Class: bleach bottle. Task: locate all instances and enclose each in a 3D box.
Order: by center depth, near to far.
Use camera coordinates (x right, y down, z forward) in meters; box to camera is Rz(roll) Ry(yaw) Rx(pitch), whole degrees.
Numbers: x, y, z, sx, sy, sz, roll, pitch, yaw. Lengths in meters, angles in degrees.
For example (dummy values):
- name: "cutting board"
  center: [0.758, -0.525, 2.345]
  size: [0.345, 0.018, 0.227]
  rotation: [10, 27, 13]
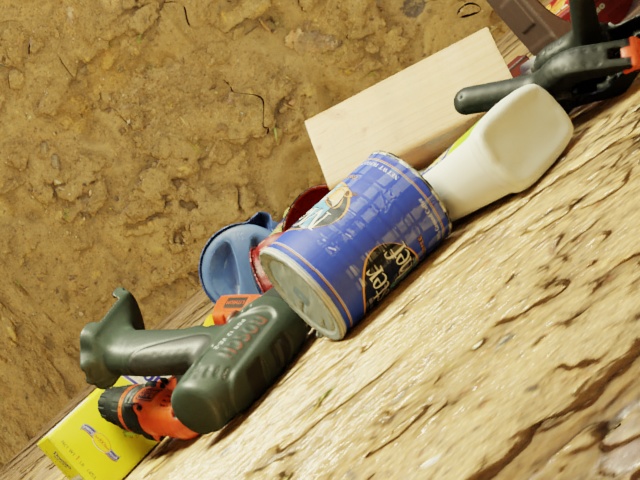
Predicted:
- name: "bleach bottle"
  center: [0.123, -0.052, 0.981]
  size: [0.102, 0.068, 0.251]
  rotation: [-43, 3, -29]

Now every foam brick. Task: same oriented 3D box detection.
- name: "foam brick"
  center: [0.250, -0.196, 1.338]
  size: [0.053, 0.051, 0.078]
  rotation: [-41, 4, 9]

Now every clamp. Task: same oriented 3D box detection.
- name: "clamp"
  center: [0.218, -0.132, 0.944]
  size: [0.120, 0.039, 0.172]
  rotation: [6, -14, -44]
- name: "clamp"
  center: [0.261, -0.176, 0.944]
  size: [0.164, 0.036, 0.210]
  rotation: [-5, -20, -13]

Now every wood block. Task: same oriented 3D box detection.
- name: "wood block"
  center: [0.103, -0.113, 1.079]
  size: [0.206, 0.090, 0.090]
  rotation: [-26, -29, 13]

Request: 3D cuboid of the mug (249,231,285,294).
- name: "mug"
  center: [-0.023, 0.024, 1.134]
  size: [0.081, 0.117, 0.093]
  rotation: [-29, 50, 13]

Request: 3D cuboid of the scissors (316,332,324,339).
- name: "scissors"
  center: [0.028, 0.038, 1.078]
  size: [0.016, 0.096, 0.201]
  rotation: [-24, 43, 28]

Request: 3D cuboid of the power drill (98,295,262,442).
- name: "power drill"
  center: [-0.136, 0.136, 1.136]
  size: [0.185, 0.057, 0.187]
  rotation: [-2, 37, 51]

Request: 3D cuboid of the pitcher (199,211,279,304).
- name: "pitcher"
  center: [-0.099, 0.041, 1.599]
  size: [0.149, 0.145, 0.242]
  rotation: [-28, 2, 6]

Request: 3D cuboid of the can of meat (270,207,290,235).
- name: "can of meat"
  center: [-0.009, 0.002, 1.336]
  size: [0.083, 0.102, 0.057]
  rotation: [-55, -29, -62]

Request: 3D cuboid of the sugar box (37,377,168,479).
- name: "sugar box"
  center: [-0.222, 0.203, 1.208]
  size: [0.176, 0.093, 0.048]
  rotation: [-45, 7, -37]

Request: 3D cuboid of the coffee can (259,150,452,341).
- name: "coffee can"
  center: [0.032, 0.004, 0.937]
  size: [0.140, 0.103, 0.103]
  rotation: [-42, 5, -16]

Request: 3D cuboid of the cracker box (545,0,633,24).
- name: "cracker box"
  center: [0.344, -0.291, 1.329]
  size: [0.164, 0.072, 0.213]
  rotation: [-41, 5, 11]

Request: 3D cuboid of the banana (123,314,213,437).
- name: "banana"
  center: [-0.145, 0.153, 1.214]
  size: [0.197, 0.070, 0.037]
  rotation: [-53, -30, -42]
